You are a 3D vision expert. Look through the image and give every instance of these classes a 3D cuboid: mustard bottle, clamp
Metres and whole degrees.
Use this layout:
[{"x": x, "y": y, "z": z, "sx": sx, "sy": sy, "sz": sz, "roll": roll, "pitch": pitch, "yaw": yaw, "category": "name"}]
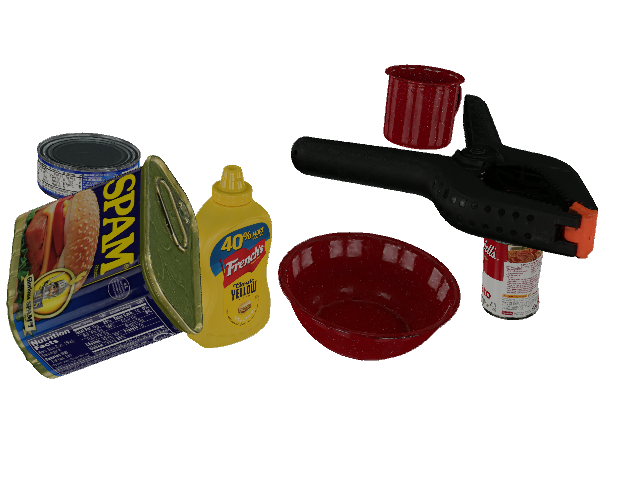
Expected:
[{"x": -0.093, "y": 0.012, "z": 1.106, "sx": 0.096, "sy": 0.192, "sz": 0.058, "roll": -19, "pitch": 35, "yaw": -37, "category": "mustard bottle"}, {"x": 0.089, "y": -0.041, "z": 0.688, "sx": 0.164, "sy": 0.036, "sz": 0.210, "roll": -15, "pitch": 31, "yaw": -22, "category": "clamp"}]

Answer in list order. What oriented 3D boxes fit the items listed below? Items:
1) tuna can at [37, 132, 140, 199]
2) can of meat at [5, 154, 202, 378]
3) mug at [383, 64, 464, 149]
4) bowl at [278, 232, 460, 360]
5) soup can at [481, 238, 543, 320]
[{"x": -0.196, "y": -0.061, "z": 0.905, "sx": 0.086, "sy": 0.034, "sz": 0.086, "roll": 6, "pitch": 24, "yaw": -3, "category": "tuna can"}, {"x": -0.112, "y": 0.014, "z": 0.556, "sx": 0.084, "sy": 0.102, "sz": 0.057, "roll": -21, "pitch": -46, "yaw": 11, "category": "can of meat"}, {"x": 0.126, "y": -0.159, "z": 1.263, "sx": 0.093, "sy": 0.081, "sz": 0.117, "roll": 23, "pitch": 28, "yaw": 37, "category": "mug"}, {"x": 0.040, "y": 0.057, "z": 0.947, "sx": 0.162, "sy": 0.055, "sz": 0.162, "roll": 5, "pitch": 31, "yaw": -4, "category": "bowl"}, {"x": 0.219, "y": 0.031, "z": 1.214, "sx": 0.068, "sy": 0.102, "sz": 0.068, "roll": -2, "pitch": 29, "yaw": 1, "category": "soup can"}]
